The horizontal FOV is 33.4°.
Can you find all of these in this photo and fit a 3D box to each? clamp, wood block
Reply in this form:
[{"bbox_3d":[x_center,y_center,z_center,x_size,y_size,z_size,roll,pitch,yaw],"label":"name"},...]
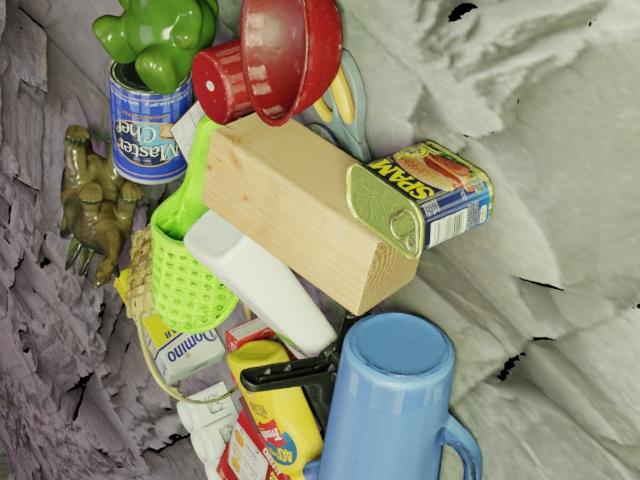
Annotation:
[{"bbox_3d":[0.025,0.118,1.103,0.036,0.164,0.209,51,-173,33],"label":"clamp"},{"bbox_3d":[-0.007,-0.031,1.015,0.206,0.090,0.090,35,133,25],"label":"wood block"},{"bbox_3d":[0.017,0.224,1.254,0.171,0.039,0.120,61,178,7],"label":"clamp"}]

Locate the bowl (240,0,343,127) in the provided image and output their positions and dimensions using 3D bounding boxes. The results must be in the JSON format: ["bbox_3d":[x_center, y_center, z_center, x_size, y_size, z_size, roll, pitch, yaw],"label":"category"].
[{"bbox_3d":[-0.022,-0.187,1.000,0.162,0.055,0.162,175,90,-66],"label":"bowl"}]

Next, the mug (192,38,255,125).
[{"bbox_3d":[-0.075,-0.158,1.111,0.117,0.081,0.093,64,152,7],"label":"mug"}]

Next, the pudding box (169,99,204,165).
[{"bbox_3d":[-0.114,-0.121,1.221,0.114,0.039,0.090,-37,75,38],"label":"pudding box"}]

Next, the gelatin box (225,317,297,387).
[{"bbox_3d":[-0.069,0.131,1.304,0.030,0.089,0.073,35,138,46],"label":"gelatin box"}]

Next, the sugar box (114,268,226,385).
[{"bbox_3d":[-0.219,0.112,1.551,0.176,0.093,0.048,56,151,18],"label":"sugar box"}]

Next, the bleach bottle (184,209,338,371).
[{"bbox_3d":[-0.039,0.072,1.153,0.250,0.068,0.103,51,169,-34],"label":"bleach bottle"}]

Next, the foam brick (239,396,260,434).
[{"bbox_3d":[-0.052,0.202,1.336,0.078,0.052,0.051,-34,76,36],"label":"foam brick"}]

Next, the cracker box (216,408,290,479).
[{"bbox_3d":[-0.057,0.325,1.446,0.164,0.072,0.214,55,149,21],"label":"cracker box"}]

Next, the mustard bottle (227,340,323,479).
[{"bbox_3d":[-0.041,0.212,1.242,0.096,0.058,0.191,1,117,56],"label":"mustard bottle"}]

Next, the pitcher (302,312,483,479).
[{"bbox_3d":[0.076,0.197,1.074,0.145,0.149,0.243,-120,28,-47],"label":"pitcher"}]

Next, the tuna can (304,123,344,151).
[{"bbox_3d":[-0.007,-0.077,1.101,0.086,0.033,0.086,40,142,41],"label":"tuna can"}]

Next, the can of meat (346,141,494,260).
[{"bbox_3d":[0.085,-0.038,0.912,0.102,0.083,0.057,39,141,43],"label":"can of meat"}]

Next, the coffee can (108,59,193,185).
[{"bbox_3d":[-0.209,-0.154,1.327,0.103,0.102,0.140,46,146,35],"label":"coffee can"}]

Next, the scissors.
[{"bbox_3d":[0.030,-0.088,1.047,0.096,0.016,0.202,19,125,57],"label":"scissors"}]
